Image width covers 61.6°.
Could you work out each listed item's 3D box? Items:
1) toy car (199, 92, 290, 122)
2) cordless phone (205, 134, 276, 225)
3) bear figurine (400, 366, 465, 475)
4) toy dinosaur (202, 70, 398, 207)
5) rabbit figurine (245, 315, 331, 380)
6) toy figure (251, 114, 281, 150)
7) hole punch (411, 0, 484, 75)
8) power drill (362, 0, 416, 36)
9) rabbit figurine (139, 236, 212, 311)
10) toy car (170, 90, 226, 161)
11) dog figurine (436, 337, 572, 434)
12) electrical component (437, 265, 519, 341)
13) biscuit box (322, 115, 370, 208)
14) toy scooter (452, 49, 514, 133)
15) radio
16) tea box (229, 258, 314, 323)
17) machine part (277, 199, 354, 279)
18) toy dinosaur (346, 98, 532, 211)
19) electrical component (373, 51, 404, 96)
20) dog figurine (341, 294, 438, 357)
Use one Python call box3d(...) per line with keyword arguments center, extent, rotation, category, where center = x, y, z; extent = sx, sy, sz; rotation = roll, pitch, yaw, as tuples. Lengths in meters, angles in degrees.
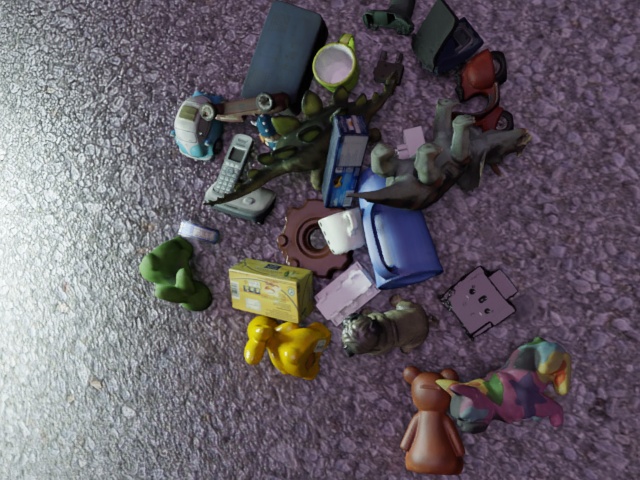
box3d(center=(-0.159, -0.278, 1.135), extent=(0.202, 0.089, 0.053), rotation=(-4, 107, 21), category="toy car")
box3d(center=(-0.158, -0.136, 1.191), extent=(0.147, 0.088, 0.184), rotation=(17, 86, 15), category="cordless phone")
box3d(center=(0.218, 0.352, 1.051), extent=(0.120, 0.131, 0.196), rotation=(-4, 66, 13), category="bear figurine")
box3d(center=(-0.026, -0.195, 1.096), extent=(0.471, 0.198, 0.105), rotation=(-40, 62, 4), category="toy dinosaur")
box3d(center=(-0.089, 0.216, 1.122), extent=(0.173, 0.162, 0.121), rotation=(27, 106, 32), category="rabbit figurine")
box3d(center=(-0.093, -0.224, 1.142), extent=(0.064, 0.154, 0.058), rotation=(-41, 76, 7), category="toy figure")
box3d(center=(0.256, -0.403, 1.093), extent=(0.115, 0.092, 0.142), rotation=(-52, 39, 36), category="hole punch")
box3d(center=(0.158, -0.555, 1.151), extent=(0.232, 0.086, 0.207), rotation=(18, 83, 12), category="power drill")
box3d(center=(-0.304, 0.086, 1.187), extent=(0.121, 0.159, 0.170), rotation=(-45, 92, -3), category="rabbit figurine")
box3d(center=(-0.276, -0.266, 1.220), extent=(0.109, 0.103, 0.161), rotation=(18, 92, 14), category="toy car")
box3d(center=(0.330, 0.261, 0.981), extent=(0.219, 0.108, 0.191), rotation=(12, 84, -8), category="dog figurine")
box3d(center=(0.318, 0.116, 1.060), extent=(0.134, 0.058, 0.115), rotation=(-40, 79, 9), category="electrical component")
box3d(center=(0.046, -0.148, 1.055), extent=(0.059, 0.202, 0.063), rotation=(-2, 52, -11), category="biscuit box")
box3d(center=(0.313, -0.289, 1.087), extent=(0.135, 0.075, 0.183), rotation=(-7, 88, 15), category="toy scooter")
box3d(center=(-0.076, -0.399, 1.196), extent=(0.131, 0.073, 0.229), rotation=(20, 92, 14), category="radio")
box3d(center=(-0.102, 0.104, 1.131), extent=(0.170, 0.068, 0.098), rotation=(10, 115, 25), category="tea box")
box3d(center=(-0.002, -0.003, 1.152), extent=(0.180, 0.056, 0.179), rotation=(-1, 85, 13), category="machine part")
box3d(center=(0.205, -0.125, 0.998), extent=(0.405, 0.191, 0.131), rotation=(-33, 42, -19), category="toy dinosaur")
box3d(center=(0.147, -0.360, 1.160), extent=(0.063, 0.021, 0.094), rotation=(14, 90, 15), category="electrical component")
box3d(center=(0.137, 0.172, 1.033), extent=(0.172, 0.190, 0.121), rotation=(-25, 80, 9), category="dog figurine")
